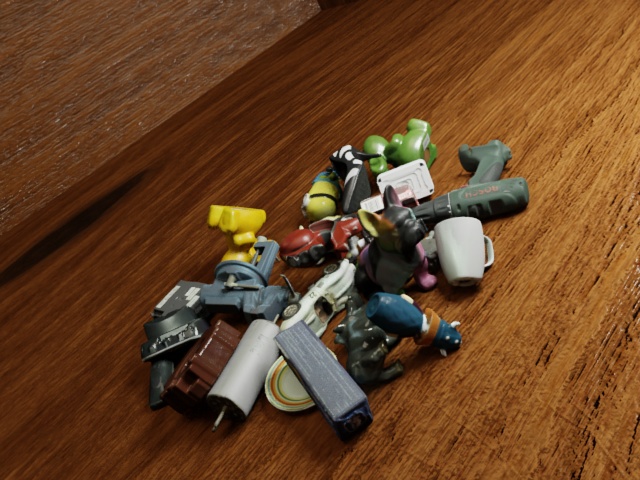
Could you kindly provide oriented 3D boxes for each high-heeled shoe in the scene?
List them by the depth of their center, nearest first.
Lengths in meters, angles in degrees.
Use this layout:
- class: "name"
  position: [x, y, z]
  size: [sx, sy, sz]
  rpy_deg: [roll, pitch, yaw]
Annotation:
- class: "high-heeled shoe"
  position: [0.049, -0.138, 1.218]
  size: [0.145, 0.086, 0.249]
  rpy_deg: [-2, 38, 30]

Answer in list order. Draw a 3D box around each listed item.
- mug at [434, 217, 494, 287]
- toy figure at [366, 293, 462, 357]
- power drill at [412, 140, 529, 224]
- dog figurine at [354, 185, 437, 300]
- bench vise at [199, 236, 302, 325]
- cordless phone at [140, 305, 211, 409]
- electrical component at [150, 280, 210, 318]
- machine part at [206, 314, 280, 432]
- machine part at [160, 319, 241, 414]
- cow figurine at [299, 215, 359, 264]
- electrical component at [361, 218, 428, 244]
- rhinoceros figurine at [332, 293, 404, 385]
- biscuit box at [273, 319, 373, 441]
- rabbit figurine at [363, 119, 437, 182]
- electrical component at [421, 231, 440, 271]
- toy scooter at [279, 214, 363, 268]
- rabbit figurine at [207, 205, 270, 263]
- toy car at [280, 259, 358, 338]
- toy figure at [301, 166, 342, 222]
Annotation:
- class: "mug"
  position: [0.254, 0.027, 0.934]
  size: [0.081, 0.109, 0.107]
  rpy_deg: [-34, 50, 55]
- class: "toy figure"
  position: [0.148, 0.126, 0.829]
  size: [0.064, 0.154, 0.058]
  rpy_deg: [-58, 16, 30]
- class: "power drill"
  position: [0.309, -0.117, 1.107]
  size: [0.232, 0.085, 0.207]
  rpy_deg: [-6, 33, 29]
- class: "dog figurine"
  position: [0.113, 0.011, 0.937]
  size: [0.108, 0.219, 0.192]
  rpy_deg: [-39, 33, -24]
- class: "bench vise"
  position: [-0.132, 0.078, 1.134]
  size: [0.224, 0.128, 0.241]
  rpy_deg: [-10, 39, 24]
- class: "cordless phone"
  position: [-0.289, 0.237, 1.077]
  size: [0.147, 0.088, 0.184]
  rpy_deg: [-24, 42, 7]
- class: "electrical component"
  position: [-0.301, 0.152, 1.214]
  size: [0.134, 0.058, 0.115]
  rpy_deg: [5, 46, 43]
- class: "machine part"
  position: [-0.125, 0.225, 0.944]
  size: [0.079, 0.079, 0.243]
  rpy_deg: [-5, 38, 34]
- class: "machine part"
  position: [-0.217, 0.225, 0.970]
  size: [0.179, 0.056, 0.179]
  rpy_deg: [-50, 9, 10]
- class: "cow figurine"
  position: [-0.004, -0.002, 1.164]
  size: [0.167, 0.098, 0.068]
  rpy_deg: [-9, 35, 20]
- class: "electrical component"
  position: [0.149, -0.010, 1.071]
  size: [0.119, 0.074, 0.048]
  rpy_deg: [-31, 19, 3]
- class: "rhinoceros figurine"
  position: [0.076, 0.160, 0.895]
  size: [0.112, 0.073, 0.190]
  rpy_deg: [-30, 31, 18]
- class: "biscuit box"
  position: [0.001, 0.214, 0.842]
  size: [0.063, 0.059, 0.203]
  rpy_deg: [-30, 40, -14]
- class: "rabbit figurine"
  position: [0.179, -0.201, 1.306]
  size: [0.170, 0.121, 0.159]
  rpy_deg: [11, 67, 32]
- class: "electrical component"
  position: [0.217, 0.013, 1.018]
  size: [0.078, 0.045, 0.102]
  rpy_deg: [8, 45, 43]
- class: "toy scooter"
  position: [0.004, 0.010, 1.045]
  size: [0.184, 0.075, 0.135]
  rpy_deg: [-23, 20, 6]
- class: "rabbit figurine"
  position: [-0.191, 0.009, 1.267]
  size: [0.122, 0.173, 0.162]
  rpy_deg: [7, 1, 43]
- class: "toy car"
  position: [0.005, 0.118, 1.003]
  size: [0.202, 0.073, 0.056]
  rpy_deg: [-45, 31, -26]
- class: "toy figure"
  position: [0.015, -0.115, 1.337]
  size: [0.089, 0.082, 0.180]
  rpy_deg: [-8, 33, 34]
